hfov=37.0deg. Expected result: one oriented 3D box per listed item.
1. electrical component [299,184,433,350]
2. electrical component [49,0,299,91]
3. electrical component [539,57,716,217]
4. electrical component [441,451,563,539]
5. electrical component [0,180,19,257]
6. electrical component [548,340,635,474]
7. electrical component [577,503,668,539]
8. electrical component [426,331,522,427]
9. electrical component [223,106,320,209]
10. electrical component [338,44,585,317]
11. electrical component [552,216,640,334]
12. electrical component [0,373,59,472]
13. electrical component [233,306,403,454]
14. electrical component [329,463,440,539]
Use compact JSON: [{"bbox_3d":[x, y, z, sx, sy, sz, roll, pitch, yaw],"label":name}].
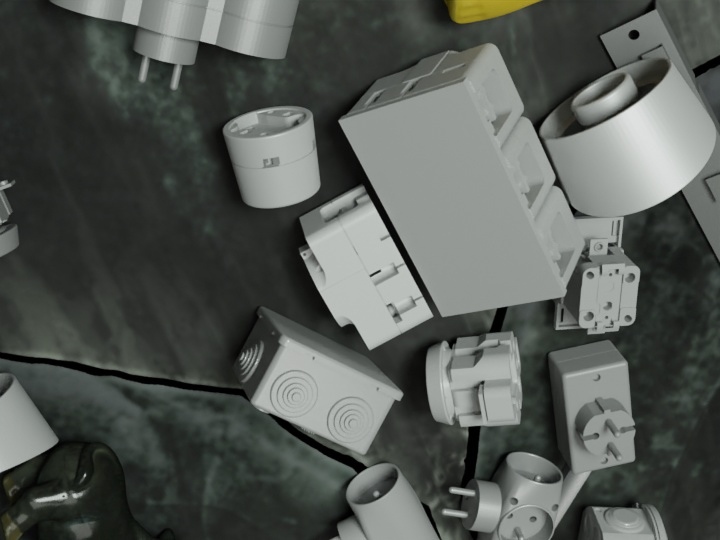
[{"bbox_3d":[0.000,0.000,0.698,0.056,0.050,0.089,-28,113,2],"label":"electrical component"},{"bbox_3d":[-0.110,-0.141,0.622,0.138,0.052,0.073,12,110,-13],"label":"electrical component"},{"bbox_3d":[0.163,-0.084,0.664,0.099,0.099,0.064,-33,107,5],"label":"electrical component"},{"bbox_3d":[0.100,0.175,0.788,0.079,0.044,0.077,11,110,-13],"label":"electrical component"},{"bbox_3d":[-0.237,-0.033,0.651,0.066,0.048,0.055,-20,106,0],"label":"electrical component"},{"bbox_3d":[0.168,0.105,0.753,0.047,0.075,0.083,-12,113,-3],"label":"electrical component"},{"bbox_3d":[0.196,0.214,0.800,0.051,0.080,0.080,3,111,-4],"label":"electrical component"},{"bbox_3d":[0.078,0.075,0.731,0.057,0.078,0.058,-6,112,14],"label":"electrical component"},{"bbox_3d":[-0.052,-0.069,0.660,0.055,0.055,0.047,-12,117,-4],"label":"electrical component"},{"bbox_3d":[0.067,-0.054,0.666,0.089,0.061,0.150,-12,119,35],"label":"electrical component"},{"bbox_3d":[0.157,0.007,0.718,0.042,0.063,0.081,-4,112,-8],"label":"electrical component"},{"bbox_3d":[-0.248,0.110,0.680,0.099,0.099,0.064,-22,107,0],"label":"electrical component"},{"bbox_3d":[-0.031,0.071,0.697,0.100,0.100,0.048,27,93,-18],"label":"electrical component"},{"bbox_3d":[0.010,0.191,0.780,0.079,0.043,0.077,-27,113,2],"label":"electrical component"}]
